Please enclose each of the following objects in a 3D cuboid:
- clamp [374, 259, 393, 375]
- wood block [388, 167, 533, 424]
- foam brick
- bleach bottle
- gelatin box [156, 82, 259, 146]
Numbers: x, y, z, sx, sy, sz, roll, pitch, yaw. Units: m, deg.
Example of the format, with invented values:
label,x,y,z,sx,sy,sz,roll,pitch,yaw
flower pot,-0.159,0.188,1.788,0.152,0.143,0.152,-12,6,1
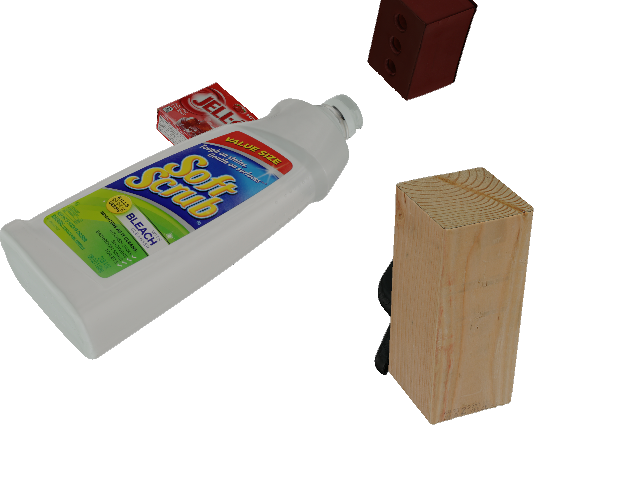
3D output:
label,x,y,z,sx,sy,sz,roll,pitch,yaw
clamp,0.118,0.079,1.176,0.120,0.171,0.039,5,-43,-5
wood block,0.123,0.050,0.964,0.090,0.206,0.091,-12,32,-19
foam brick,0.076,-0.156,0.809,0.051,0.053,0.078,-26,-31,-27
bleach bottle,-0.078,-0.030,0.712,0.250,0.103,0.068,-36,-29,-24
gelatin box,-0.098,-0.102,0.991,0.073,0.030,0.089,-30,62,-35
